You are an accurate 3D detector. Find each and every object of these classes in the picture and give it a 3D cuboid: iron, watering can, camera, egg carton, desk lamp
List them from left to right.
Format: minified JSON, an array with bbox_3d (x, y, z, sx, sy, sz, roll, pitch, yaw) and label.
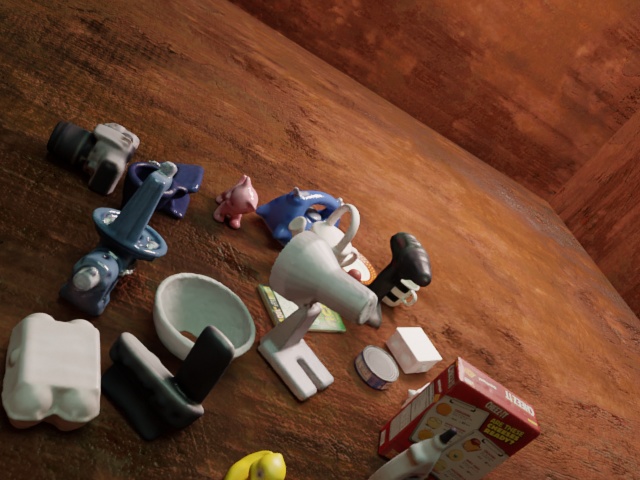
[{"bbox_3d":[-0.322,0.157,0.692,0.108,0.069,0.150,17,33,-35],"label":"egg carton"},{"bbox_3d":[-0.417,-0.176,1.060,0.137,0.100,0.143,27,29,-20],"label":"camera"},{"bbox_3d":[-0.012,0.121,0.969,0.203,0.213,0.118,47,28,18],"label":"desk lamp"},{"bbox_3d":[-0.016,-0.059,1.325,0.259,0.141,0.118,1,44,-50],"label":"iron"},{"bbox_3d":[0.012,0.006,1.199,0.173,0.194,0.100,4,42,-48],"label":"watering can"}]

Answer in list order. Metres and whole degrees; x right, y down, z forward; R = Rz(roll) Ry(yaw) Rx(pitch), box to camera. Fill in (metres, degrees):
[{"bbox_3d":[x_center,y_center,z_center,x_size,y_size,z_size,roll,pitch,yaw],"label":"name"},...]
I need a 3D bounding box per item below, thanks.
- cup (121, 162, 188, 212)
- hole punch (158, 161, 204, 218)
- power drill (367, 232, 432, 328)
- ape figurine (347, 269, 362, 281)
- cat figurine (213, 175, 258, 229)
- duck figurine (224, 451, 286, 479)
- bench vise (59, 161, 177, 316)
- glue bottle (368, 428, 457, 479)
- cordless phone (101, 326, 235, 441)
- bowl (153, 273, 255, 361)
[{"bbox_3d":[-0.310,-0.078,1.045,0.118,0.095,0.091,11,37,-42],"label":"cup"},{"bbox_3d":[-0.290,-0.112,1.126,0.101,0.091,0.108,28,29,-20],"label":"hole punch"},{"bbox_3d":[0.160,0.087,1.239,0.076,0.208,0.229,30,28,-15],"label":"power drill"},{"bbox_3d":[0.058,0.098,1.225,0.078,0.092,0.076,32,27,-12],"label":"ape figurine"},{"bbox_3d":[-0.169,-0.090,1.210,0.067,0.117,0.127,26,29,-23],"label":"cat figurine"},{"bbox_3d":[-0.075,0.308,0.740,0.077,0.086,0.104,36,27,-3],"label":"duck figurine"},{"bbox_3d":[-0.273,-0.002,0.832,0.122,0.219,0.207,25,30,-25],"label":"bench vise"},{"bbox_3d":[0.149,0.337,0.873,0.078,0.173,0.037,15,35,-38],"label":"glue bottle"},{"bbox_3d":[-0.188,0.152,0.735,0.147,0.185,0.094,42,27,7],"label":"cordless phone"},{"bbox_3d":[-0.189,0.135,0.883,0.168,0.074,0.167,29,28,-17],"label":"bowl"}]
